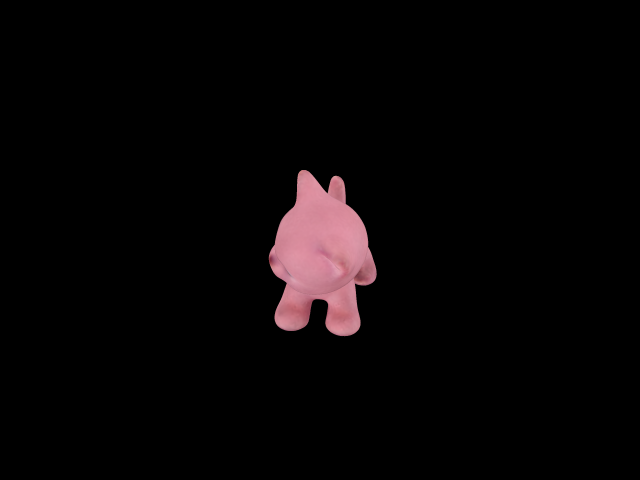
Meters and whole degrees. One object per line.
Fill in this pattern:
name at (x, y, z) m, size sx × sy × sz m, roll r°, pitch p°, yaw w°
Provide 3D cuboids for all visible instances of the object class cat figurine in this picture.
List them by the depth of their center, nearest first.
cat figurine at (0.004, 0.001, 0.400) m, size 0.067 × 0.118 × 0.128 m, roll 6°, pitch 32°, yaw 10°
